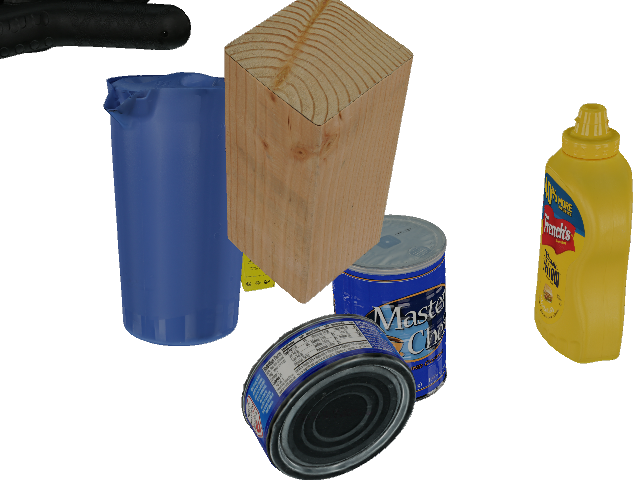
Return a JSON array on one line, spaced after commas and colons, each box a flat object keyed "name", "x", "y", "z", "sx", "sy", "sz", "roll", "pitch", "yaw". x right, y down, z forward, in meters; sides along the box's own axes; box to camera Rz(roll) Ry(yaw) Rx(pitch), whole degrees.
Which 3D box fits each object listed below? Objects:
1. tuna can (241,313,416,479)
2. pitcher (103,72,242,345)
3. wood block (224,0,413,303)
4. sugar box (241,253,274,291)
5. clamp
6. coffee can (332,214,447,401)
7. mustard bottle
[{"name": "tuna can", "x": 0.005, "y": 0.081, "z": 0.543, "sx": 0.086, "sy": 0.086, "sz": 0.034, "roll": 0, "pitch": 34, "yaw": -31}, {"name": "pitcher", "x": -0.121, "y": -0.034, "z": 0.991, "sx": 0.149, "sy": 0.243, "sz": 0.145, "roll": 0, "pitch": 14, "yaw": -6}, {"name": "wood block", "x": -0.008, "y": -0.060, "z": 0.758, "sx": 0.090, "sy": 0.090, "sz": 0.206, "roll": -38, "pitch": -25, "yaw": -26}, {"name": "sugar box", "x": -0.088, "y": -0.035, "z": 1.331, "sx": 0.048, "sy": 0.176, "sz": 0.093, "roll": -9, "pitch": 24, "yaw": -10}, {"name": "clamp", "x": -0.165, "y": -0.134, "z": 0.627, "sx": 0.171, "sy": 0.039, "sz": 0.120, "roll": -4, "pitch": 22, "yaw": -9}, {"name": "coffee can", "x": 0.062, "y": 0.061, "z": 0.960, "sx": 0.103, "sy": 0.140, "sz": 0.103, "roll": -3, "pitch": 27, "yaw": 1}, {"name": "mustard bottle", "x": 0.199, "y": -0.010, "z": 0.806, "sx": 0.058, "sy": 0.192, "sz": 0.096, "roll": -6, "pitch": 26, "yaw": -7}]
